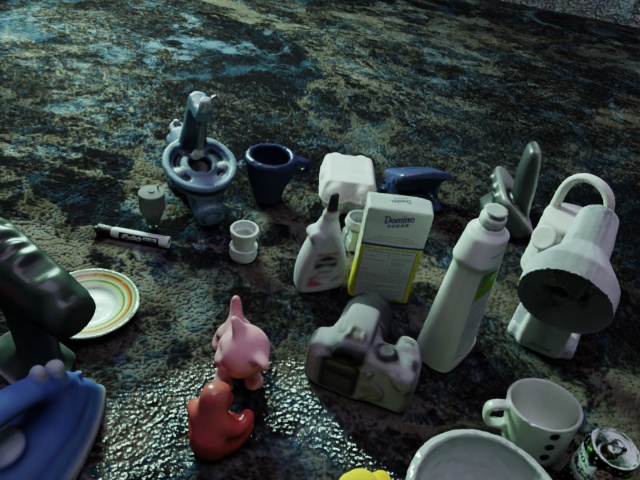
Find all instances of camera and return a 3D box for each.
[{"bbox_3d":[0.068,0.130,0.749,0.143,0.101,0.137,18,39,10],"label":"camera"}]

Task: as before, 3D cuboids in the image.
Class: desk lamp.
[{"bbox_3d":[0.342,0.066,0.801,0.117,0.213,0.204,26,41,19],"label":"desk lamp"}]

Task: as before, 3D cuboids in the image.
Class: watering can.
[{"bbox_3d":[0.406,-0.015,0.932,0.100,0.194,0.173,25,41,19],"label":"watering can"}]

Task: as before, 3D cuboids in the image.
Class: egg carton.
[{"bbox_3d":[0.051,-0.104,1.064,0.107,0.069,0.150,6,38,-5],"label":"egg carton"}]

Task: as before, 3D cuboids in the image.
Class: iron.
[{"bbox_3d":[-0.305,0.195,0.550,0.118,0.141,0.259,21,39,14],"label":"iron"}]

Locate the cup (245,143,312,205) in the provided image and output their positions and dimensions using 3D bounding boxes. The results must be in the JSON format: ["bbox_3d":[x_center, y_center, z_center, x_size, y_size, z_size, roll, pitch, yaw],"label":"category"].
[{"bbox_3d":[-0.077,-0.112,1.023,0.118,0.095,0.091,3,39,-9],"label":"cup"}]

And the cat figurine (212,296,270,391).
[{"bbox_3d":[-0.097,0.126,0.703,0.067,0.118,0.127,-2,40,-14],"label":"cat figurine"}]

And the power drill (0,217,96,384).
[{"bbox_3d":[-0.348,0.068,0.646,0.229,0.208,0.076,25,40,18],"label":"power drill"}]

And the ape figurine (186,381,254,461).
[{"bbox_3d":[-0.114,0.193,0.636,0.077,0.092,0.076,25,40,18],"label":"ape figurine"}]

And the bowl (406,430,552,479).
[{"bbox_3d":[0.164,0.288,0.594,0.167,0.075,0.167,6,38,-5],"label":"bowl"}]

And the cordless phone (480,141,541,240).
[{"bbox_3d":[0.364,-0.109,1.047,0.094,0.185,0.147,8,38,-2],"label":"cordless phone"}]

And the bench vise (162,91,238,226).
[{"bbox_3d":[-0.220,-0.158,0.948,0.122,0.220,0.206,-28,51,-38],"label":"bench vise"}]

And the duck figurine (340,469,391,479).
[{"bbox_3d":[0.029,0.269,0.579,0.105,0.086,0.077,-14,44,-27],"label":"duck figurine"}]

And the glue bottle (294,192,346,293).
[{"bbox_3d":[0.008,0.003,0.836,0.078,0.173,0.037,-10,42,-23],"label":"glue bottle"}]

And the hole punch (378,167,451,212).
[{"bbox_3d":[0.178,-0.112,1.085,0.109,0.091,0.101,-3,40,-16],"label":"hole punch"}]
